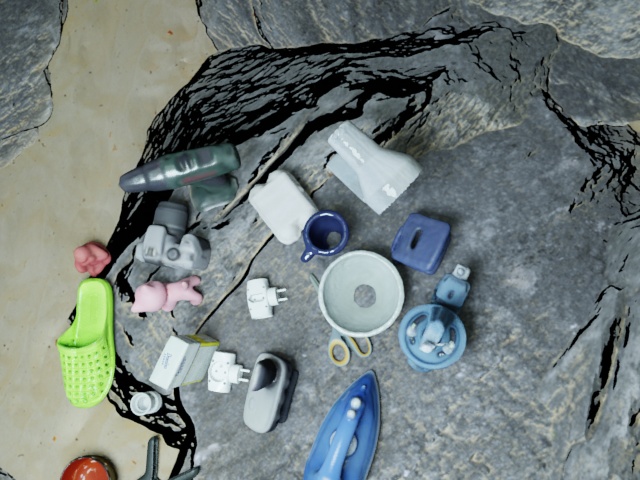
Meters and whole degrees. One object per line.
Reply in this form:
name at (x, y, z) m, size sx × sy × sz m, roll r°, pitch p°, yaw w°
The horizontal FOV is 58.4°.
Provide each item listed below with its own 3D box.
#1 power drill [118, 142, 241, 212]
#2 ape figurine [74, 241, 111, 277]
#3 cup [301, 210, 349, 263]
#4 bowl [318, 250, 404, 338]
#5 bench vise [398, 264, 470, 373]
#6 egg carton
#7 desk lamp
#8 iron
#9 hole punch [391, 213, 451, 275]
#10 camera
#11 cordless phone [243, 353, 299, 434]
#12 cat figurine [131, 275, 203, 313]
power drill at (-0.258, -0.122, 1.161) m, size 0.229 × 0.208 × 0.075 m, roll -20°, pitch 77°, yaw 6°
ape figurine at (-0.498, 0.036, 1.235) m, size 0.077 × 0.092 × 0.076 m, roll -6°, pitch 79°, yaw 9°
cup at (0.011, 0.004, 1.148) m, size 0.091 × 0.095 × 0.118 m, roll 39°, pitch 88°, yaw 15°
bowl at (0.084, 0.108, 1.126) m, size 0.167 × 0.075 × 0.167 m, roll -2°, pitch 79°, yaw 10°
bench vise at (0.204, 0.136, 1.024) m, size 0.121 × 0.220 × 0.207 m, roll 6°, pitch 81°, yaw 12°
egg carton at (-0.073, -0.071, 1.190) m, size 0.107 × 0.069 × 0.150 m, roll -39°, pitch 76°, yaw 1°
desk lamp at (0.094, -0.138, 1.098) m, size 0.203 × 0.214 × 0.118 m, roll 43°, pitch 89°, yaw 15°
iron at (0.045, 0.365, 1.051) m, size 0.118 × 0.141 × 0.258 m, roll 18°, pitch 83°, yaw 13°
hole punch at (0.195, 0.007, 1.116) m, size 0.101 × 0.091 × 0.109 m, roll 23°, pitch 85°, yaw 14°
camera at (-0.309, -0.010, 1.205) m, size 0.143 × 0.101 × 0.137 m, roll 7°, pitch 81°, yaw 11°
cordless phone at (-0.112, 0.288, 1.071) m, size 0.094 × 0.185 × 0.148 m, roll 9°, pitch 81°, yaw 12°
cat figurine at (-0.320, 0.110, 1.176) m, size 0.127 × 0.118 × 0.067 m, roll -17°, pitch 77°, yaw 7°
